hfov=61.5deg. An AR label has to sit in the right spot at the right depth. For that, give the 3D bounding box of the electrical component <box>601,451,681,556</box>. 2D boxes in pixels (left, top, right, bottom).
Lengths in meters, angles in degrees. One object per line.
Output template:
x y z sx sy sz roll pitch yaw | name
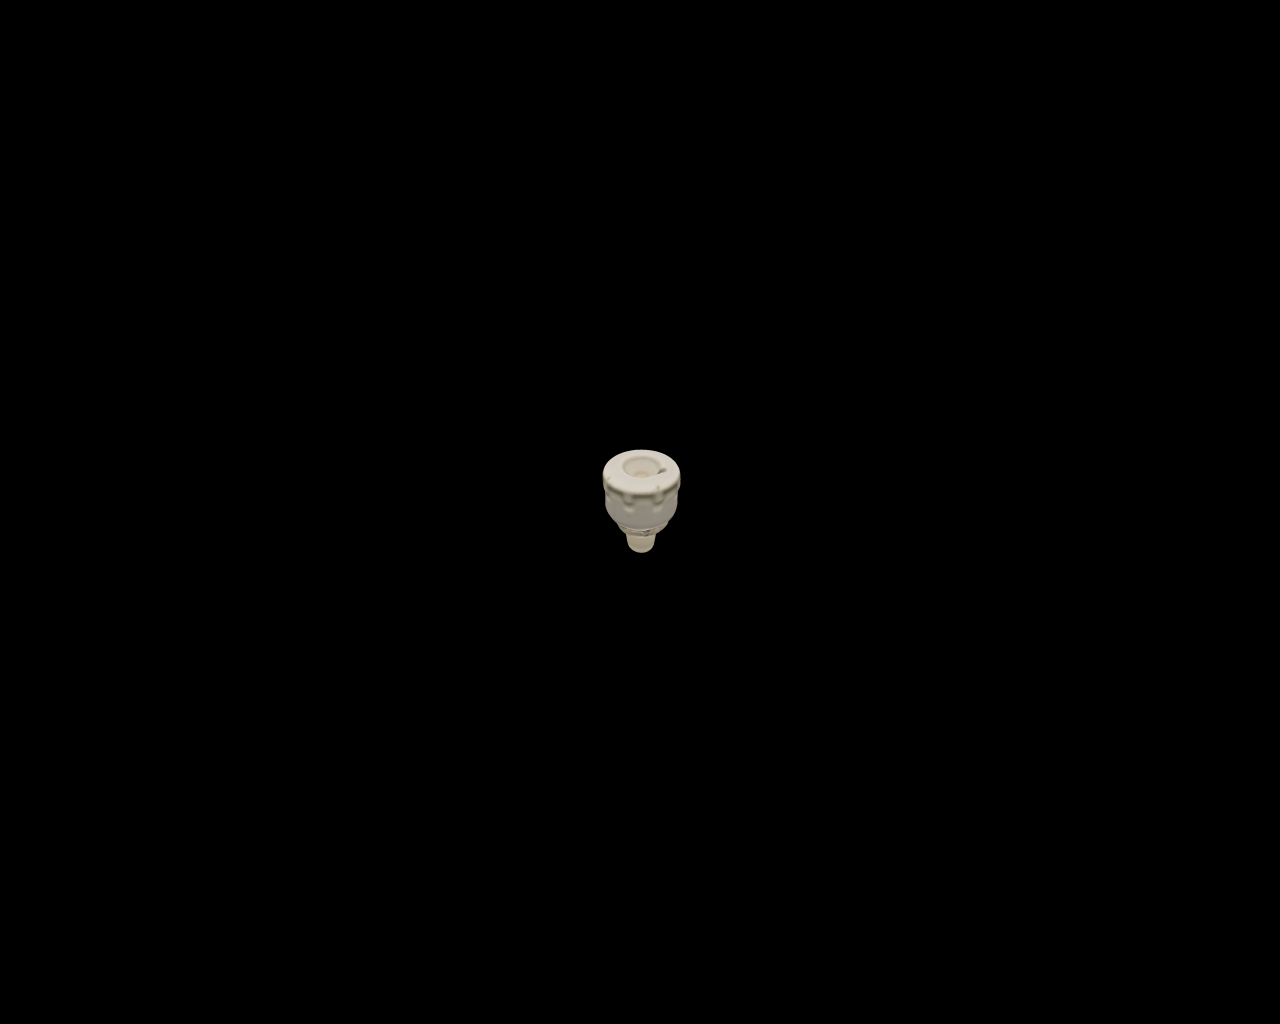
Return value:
0.001 -0.003 0.650 0.048 0.062 0.048 0 35 0 | electrical component
